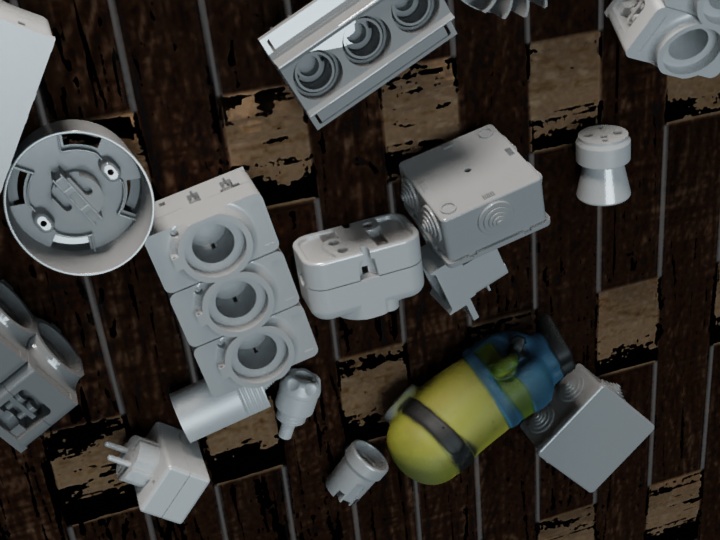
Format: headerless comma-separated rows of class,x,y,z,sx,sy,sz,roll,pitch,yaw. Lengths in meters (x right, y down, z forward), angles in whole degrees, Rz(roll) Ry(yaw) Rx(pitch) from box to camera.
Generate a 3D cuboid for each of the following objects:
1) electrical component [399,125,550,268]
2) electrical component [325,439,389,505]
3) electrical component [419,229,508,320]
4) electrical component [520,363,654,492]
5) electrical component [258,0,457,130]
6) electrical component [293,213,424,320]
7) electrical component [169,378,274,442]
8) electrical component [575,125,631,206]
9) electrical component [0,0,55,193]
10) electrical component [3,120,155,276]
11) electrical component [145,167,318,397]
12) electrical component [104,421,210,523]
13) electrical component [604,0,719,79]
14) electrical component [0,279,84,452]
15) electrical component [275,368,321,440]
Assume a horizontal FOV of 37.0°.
electrical component,0.086,-0.060,0.828,0.100,0.099,0.048,-24,134,-8
electrical component,-0.004,0.180,0.951,0.040,0.040,0.046,28,110,-29
electrical component,0.084,-0.005,0.888,0.064,0.042,0.081,-33,123,-6
electrical component,0.211,0.146,1.007,0.100,0.048,0.099,37,99,-31
electrical component,-0.004,-0.168,0.759,0.121,0.063,0.078,-35,122,-1
electrical component,0.000,0.000,0.852,0.095,0.053,0.059,-15,120,-12
electrical component,-0.108,0.103,0.870,0.081,0.043,0.043,-24,121,-8
electrical component,0.201,-0.086,0.887,0.045,0.045,0.055,-15,119,-13
electrical component,-0.267,-0.104,0.696,0.089,0.061,0.150,17,109,-27
electrical component,-0.196,-0.053,0.746,0.099,0.064,0.099,-8,118,-16
electrical component,-0.099,0.013,0.817,0.089,0.061,0.150,-23,121,-8
electrical component,-0.169,0.156,0.861,0.077,0.065,0.047,27,104,-30
electrical component,0.267,-0.219,0.798,0.089,0.061,0.150,8,139,-24
electrical component,-0.269,0.043,0.753,0.062,0.089,0.150,-39,122,2
electrical component,-0.055,0.114,0.901,0.035,0.035,0.061,8,115,-23
